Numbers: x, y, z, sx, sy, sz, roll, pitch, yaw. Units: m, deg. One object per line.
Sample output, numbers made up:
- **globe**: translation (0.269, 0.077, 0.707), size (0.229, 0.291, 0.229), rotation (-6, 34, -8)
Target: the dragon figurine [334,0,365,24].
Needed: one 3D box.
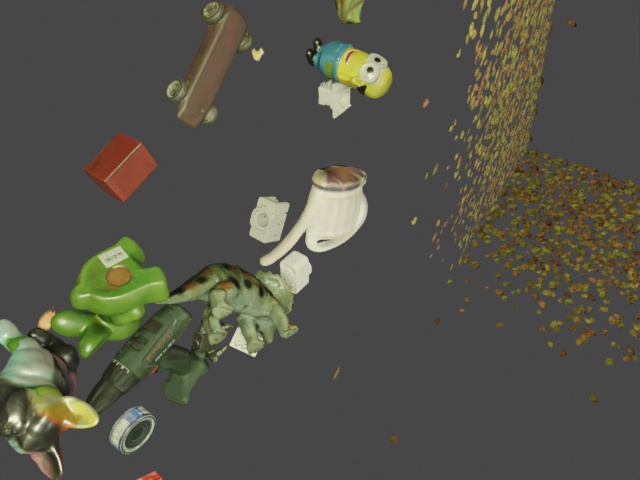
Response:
- **dragon figurine**: translation (0.106, -0.562, 1.060), size (0.239, 0.124, 0.411), rotation (-55, 155, 20)

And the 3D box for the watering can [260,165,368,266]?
- **watering can**: translation (0.004, -0.063, 1.250), size (0.351, 0.105, 0.220), rotation (-20, 128, -42)
